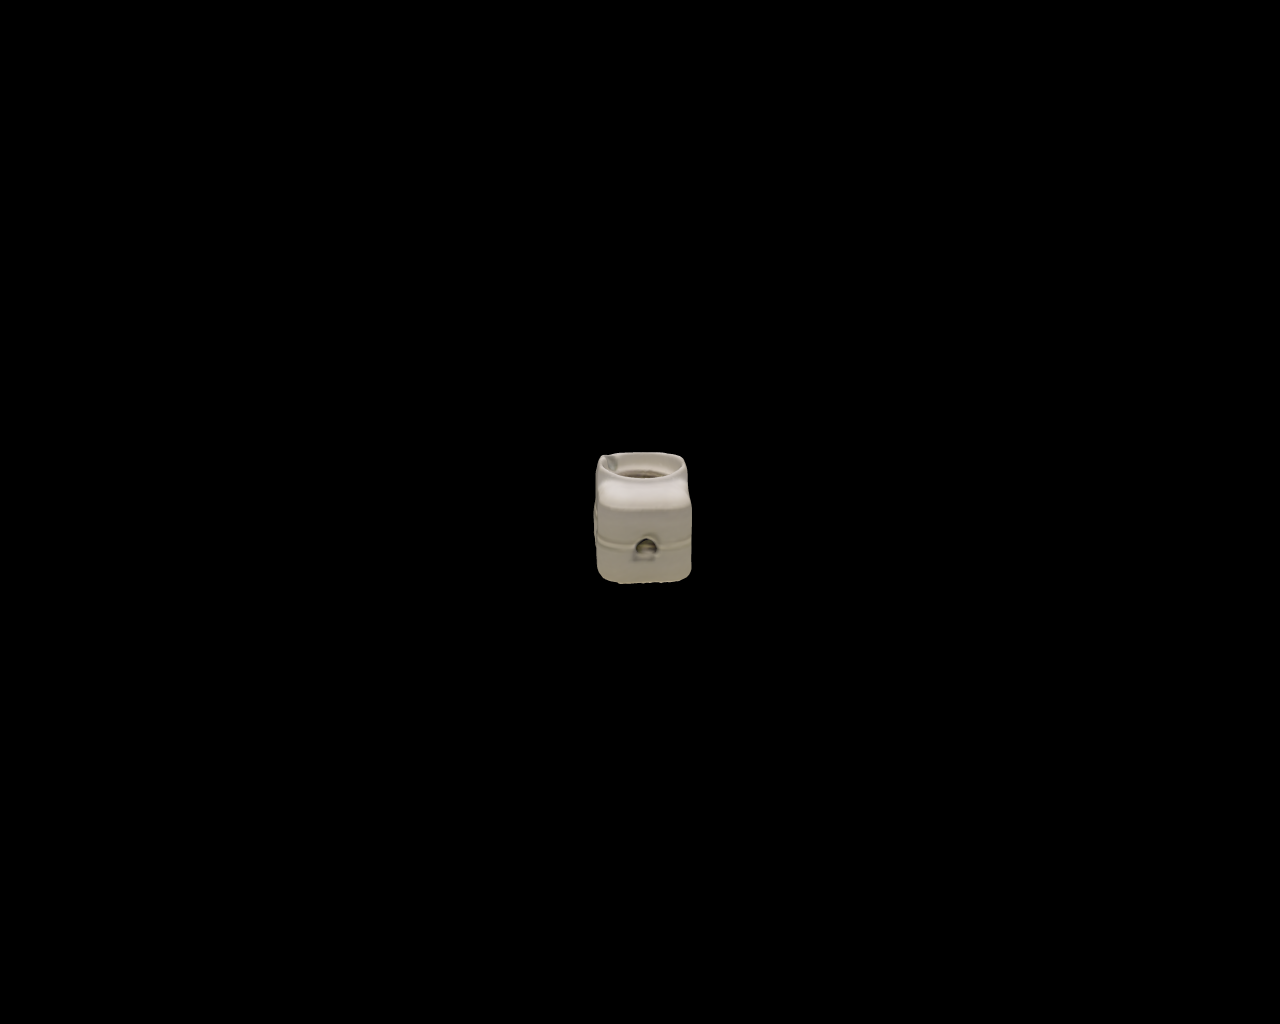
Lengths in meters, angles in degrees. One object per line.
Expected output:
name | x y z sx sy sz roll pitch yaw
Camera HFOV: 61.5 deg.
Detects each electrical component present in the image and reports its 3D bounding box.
electrical component | 0.001 -0.003 0.650 0.054 0.059 0.095 -1 20 -3
